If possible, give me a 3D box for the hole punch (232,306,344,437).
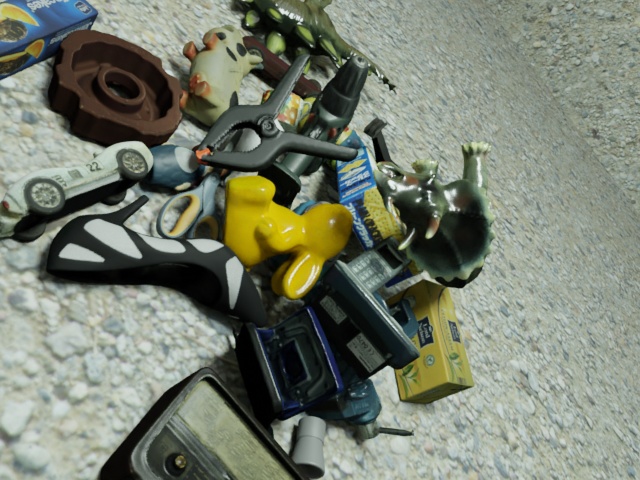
[{"bbox_3d":[-0.042,0.148,0.626,0.092,0.115,0.142,-16,70,-27],"label":"hole punch"}]

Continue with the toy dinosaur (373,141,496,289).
[{"bbox_3d":[0.187,0.000,0.766,0.404,0.131,0.192,53,40,-58],"label":"toy dinosaur"}]

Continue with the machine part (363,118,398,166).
[{"bbox_3d":[0.110,-0.147,0.934,0.138,0.039,0.084,64,1,-45],"label":"machine part"}]

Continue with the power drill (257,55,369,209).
[{"bbox_3d":[-0.018,-0.153,0.820,0.086,0.232,0.207,30,58,-4],"label":"power drill"}]

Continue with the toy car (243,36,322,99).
[{"bbox_3d":[-0.067,-0.305,1.002,0.202,0.053,0.089,32,23,-25],"label":"toy car"}]

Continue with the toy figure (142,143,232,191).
[{"bbox_3d":[-0.175,-0.101,0.744,0.154,0.058,0.064,-13,110,-50],"label":"toy figure"}]

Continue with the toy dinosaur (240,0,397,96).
[{"bbox_3d":[-0.031,-0.437,1.105,0.471,0.105,0.198,16,58,-24],"label":"toy dinosaur"}]

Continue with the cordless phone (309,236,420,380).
[{"bbox_3d":[0.085,0.073,0.674,0.146,0.088,0.184,48,39,9],"label":"cordless phone"}]

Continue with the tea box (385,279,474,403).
[{"bbox_3d":[0.166,0.160,0.846,0.068,0.098,0.170,20,47,-35],"label":"tea box"}]

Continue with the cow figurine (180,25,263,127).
[{"bbox_3d":[-0.154,-0.263,0.853,0.127,0.086,0.195,39,45,-50],"label":"cow figurine"}]

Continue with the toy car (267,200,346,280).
[{"bbox_3d":[-0.002,-0.002,0.801,0.109,0.103,0.162,41,42,-15],"label":"toy car"}]

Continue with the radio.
[{"bbox_3d":[-0.094,0.256,0.536,0.229,0.073,0.131,49,39,-3],"label":"radio"}]

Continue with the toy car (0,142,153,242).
[{"bbox_3d":[-0.272,-0.059,0.600,0.056,0.073,0.202,55,39,-2],"label":"toy car"}]

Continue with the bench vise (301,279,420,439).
[{"bbox_3d":[0.072,0.145,0.752,0.240,0.129,0.223,-20,79,-45],"label":"bench vise"}]

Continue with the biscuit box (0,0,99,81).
[{"bbox_3d":[-0.367,-0.257,0.665,0.059,0.063,0.203,43,40,-12],"label":"biscuit box"}]

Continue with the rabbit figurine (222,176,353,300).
[{"bbox_3d":[-0.040,-0.005,0.692,0.173,0.122,0.162,0,88,-16],"label":"rabbit figurine"}]

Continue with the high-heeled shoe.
[{"bbox_3d":[-0.176,0.054,0.614,0.248,0.086,0.145,44,50,-11],"label":"high-heeled shoe"}]

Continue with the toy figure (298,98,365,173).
[{"bbox_3d":[0.023,-0.179,0.975,0.180,0.089,0.082,51,4,-16],"label":"toy figure"}]

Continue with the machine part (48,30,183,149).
[{"bbox_3d":[-0.271,-0.197,0.721,0.179,0.056,0.179,25,46,-28],"label":"machine part"}]
